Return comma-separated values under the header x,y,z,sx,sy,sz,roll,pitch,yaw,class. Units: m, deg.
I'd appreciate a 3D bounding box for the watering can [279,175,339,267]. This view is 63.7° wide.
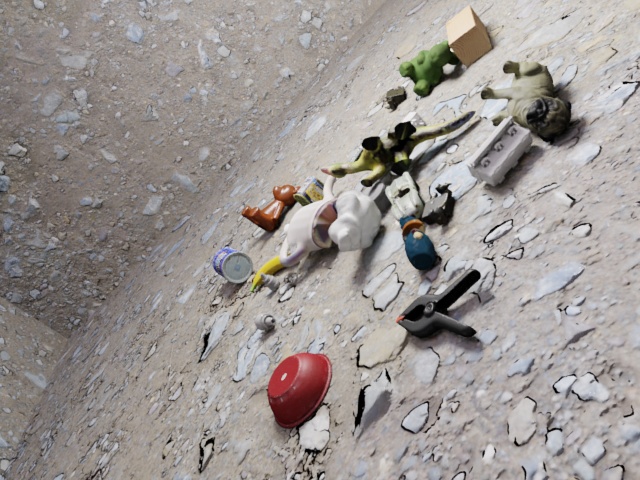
x,y,z,sx,sy,sz,roll,pitch,yaw,class
0.004,-0.072,1.428,0.223,0.103,0.354,-11,-137,55,watering can

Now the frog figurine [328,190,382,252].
x,y,z,sx,sy,sz,roll,pitch,yaw,class
0.080,-0.042,1.193,0.122,0.136,0.161,-12,-169,11,frog figurine

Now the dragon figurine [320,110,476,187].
x,y,z,sx,sy,sz,roll,pitch,yaw,class
0.195,-0.248,1.362,0.409,0.121,0.245,-22,-167,6,dragon figurine
